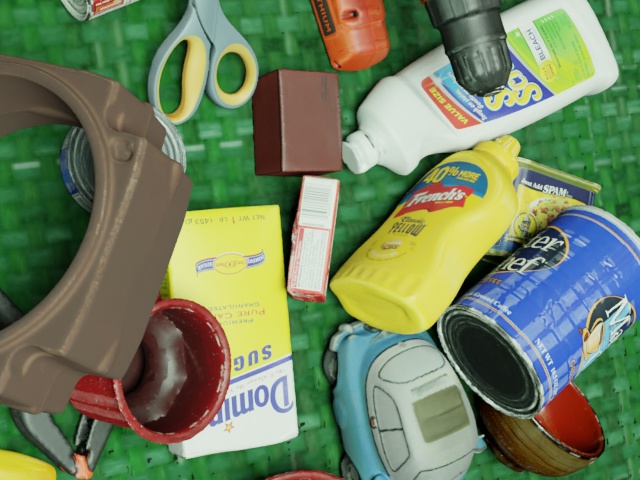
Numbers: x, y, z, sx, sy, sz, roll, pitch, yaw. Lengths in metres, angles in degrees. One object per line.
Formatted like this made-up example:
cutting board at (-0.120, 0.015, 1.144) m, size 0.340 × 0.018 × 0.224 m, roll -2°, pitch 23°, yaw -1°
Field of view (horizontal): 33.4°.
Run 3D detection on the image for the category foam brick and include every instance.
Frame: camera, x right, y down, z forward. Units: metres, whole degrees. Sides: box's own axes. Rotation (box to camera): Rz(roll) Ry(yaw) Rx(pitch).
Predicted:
foam brick at (-0.018, -0.088, 0.816) m, size 0.052 × 0.051 × 0.078 m, roll -1°, pitch 87°, yaw -27°

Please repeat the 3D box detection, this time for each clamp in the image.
clamp at (-0.188, 0.080, 0.733) m, size 0.120 × 0.039 × 0.171 m, roll 0°, pitch 87°, yaw -25°

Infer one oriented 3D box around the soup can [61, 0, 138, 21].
soup can at (-0.136, -0.204, 0.757) m, size 0.102 × 0.069 × 0.068 m, roll -28°, pitch 99°, yaw -24°

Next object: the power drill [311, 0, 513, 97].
power drill at (0.062, -0.181, 0.784) m, size 0.057 × 0.188 × 0.184 m, roll -16°, pitch 93°, yaw -27°

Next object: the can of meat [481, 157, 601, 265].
can of meat at (0.181, -0.016, 0.904) m, size 0.102 × 0.058 × 0.084 m, roll 16°, pitch 82°, yaw -24°

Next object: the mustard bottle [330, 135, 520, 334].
mustard bottle at (0.098, -0.014, 0.825) m, size 0.191 × 0.096 × 0.058 m, roll -48°, pitch 120°, yaw -25°

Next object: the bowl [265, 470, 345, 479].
bowl at (-0.026, 0.248, 0.791) m, size 0.161 × 0.055 × 0.162 m, roll 1°, pitch 87°, yaw -25°

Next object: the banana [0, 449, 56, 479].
banana at (-0.264, 0.120, 0.695) m, size 0.197 × 0.037 × 0.069 m, roll 45°, pitch 71°, yaw -16°

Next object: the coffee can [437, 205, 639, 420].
coffee can at (0.174, 0.053, 0.810) m, size 0.140 × 0.103 × 0.103 m, roll -36°, pitch 102°, yaw -23°

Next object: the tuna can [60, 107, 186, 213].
tuna can at (-0.142, -0.056, 0.765) m, size 0.086 × 0.034 × 0.086 m, roll 2°, pitch 86°, yaw -25°

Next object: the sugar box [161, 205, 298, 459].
sugar box at (-0.070, 0.065, 0.786) m, size 0.093 × 0.048 × 0.176 m, roll -6°, pitch 89°, yaw -26°

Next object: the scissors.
scissors at (-0.068, -0.175, 0.769) m, size 0.096 × 0.016 × 0.202 m, roll 5°, pitch 114°, yaw -39°

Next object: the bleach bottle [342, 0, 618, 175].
bleach bottle at (0.126, -0.117, 0.882) m, size 0.250 × 0.068 × 0.102 m, roll -31°, pitch 100°, yaw -21°

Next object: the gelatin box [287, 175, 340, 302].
gelatin box at (-0.005, 0.001, 0.804) m, size 0.030 × 0.073 × 0.089 m, roll 8°, pitch 84°, yaw 1°

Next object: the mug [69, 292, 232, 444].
mug at (-0.121, 0.072, 0.706) m, size 0.093 × 0.082 × 0.117 m, roll -17°, pitch 102°, yaw -43°
